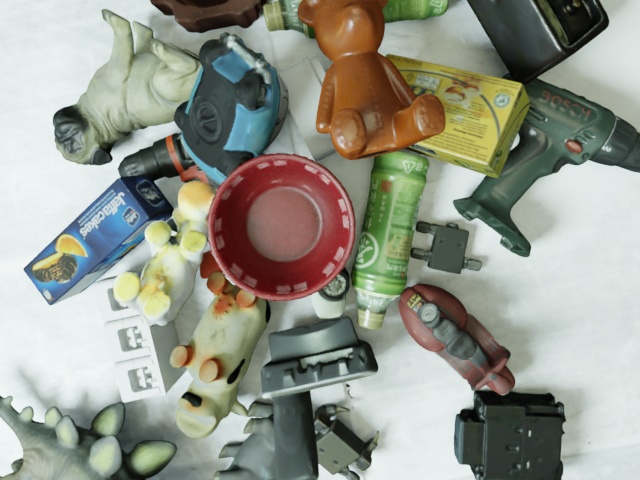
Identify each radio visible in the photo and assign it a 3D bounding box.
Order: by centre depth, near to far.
[{"bbox_3d":[0.231,-0.309,0.624,0.131,0.073,0.229,-32,93,-32],"label":"radio"}]

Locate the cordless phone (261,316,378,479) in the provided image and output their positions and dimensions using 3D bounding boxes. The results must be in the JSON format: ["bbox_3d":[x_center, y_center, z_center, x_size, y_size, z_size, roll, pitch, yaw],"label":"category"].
[{"bbox_3d":[0.003,0.191,0.632,0.147,0.184,0.088,-13,130,3],"label":"cordless phone"}]

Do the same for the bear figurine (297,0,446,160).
[{"bbox_3d":[0.048,-0.188,0.572,0.120,0.132,0.195,-9,93,-6],"label":"bear figurine"}]

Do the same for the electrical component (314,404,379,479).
[{"bbox_3d":[0.029,0.266,0.710,0.102,0.045,0.078,36,122,2],"label":"electrical component"}]

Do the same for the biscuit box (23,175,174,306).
[{"bbox_3d":[-0.273,0.000,0.661,0.203,0.059,0.063,-36,90,21],"label":"biscuit box"}]

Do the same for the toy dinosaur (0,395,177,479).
[{"bbox_3d":[-0.261,0.339,0.674,0.471,0.105,0.198,45,102,1],"label":"toy dinosaur"}]

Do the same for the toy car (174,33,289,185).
[{"bbox_3d":[-0.088,-0.148,0.605,0.109,0.103,0.161,43,129,17],"label":"toy car"}]

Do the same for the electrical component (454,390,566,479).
[{"bbox_3d":[0.242,0.258,0.695,0.134,0.058,0.114,0,92,1],"label":"electrical component"}]

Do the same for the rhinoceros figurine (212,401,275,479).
[{"bbox_3d":[-0.082,0.306,0.704,0.112,0.073,0.190,24,93,-8],"label":"rhinoceros figurine"}]

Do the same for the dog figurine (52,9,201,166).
[{"bbox_3d":[-0.223,-0.156,0.666,0.172,0.121,0.190,31,104,12],"label":"dog figurine"}]

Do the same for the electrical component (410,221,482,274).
[{"bbox_3d":[0.167,0.010,0.698,0.094,0.021,0.063,13,93,2],"label":"electrical component"}]

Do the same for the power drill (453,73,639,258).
[{"bbox_3d":[0.282,-0.082,0.661,0.232,0.086,0.207,34,98,1],"label":"power drill"}]

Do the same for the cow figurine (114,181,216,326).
[{"bbox_3d":[-0.161,0.018,0.620,0.068,0.098,0.167,23,69,6],"label":"cow figurine"}]

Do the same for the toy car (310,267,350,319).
[{"bbox_3d":[-0.001,-0.002,0.675,0.056,0.073,0.201,-12,93,3],"label":"toy car"}]

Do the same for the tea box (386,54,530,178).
[{"bbox_3d":[0.144,-0.147,0.632,0.170,0.068,0.098,26,96,28],"label":"tea box"}]

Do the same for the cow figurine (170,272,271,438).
[{"bbox_3d":[-0.123,0.150,0.674,0.086,0.127,0.195,17,77,24],"label":"cow figurine"}]

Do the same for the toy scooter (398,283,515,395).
[{"bbox_3d":[0.173,0.128,0.650,0.184,0.135,0.075,42,95,0],"label":"toy scooter"}]

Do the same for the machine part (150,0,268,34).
[{"bbox_3d":[-0.137,-0.346,0.667,0.179,0.056,0.179,0,93,3],"label":"machine part"}]
